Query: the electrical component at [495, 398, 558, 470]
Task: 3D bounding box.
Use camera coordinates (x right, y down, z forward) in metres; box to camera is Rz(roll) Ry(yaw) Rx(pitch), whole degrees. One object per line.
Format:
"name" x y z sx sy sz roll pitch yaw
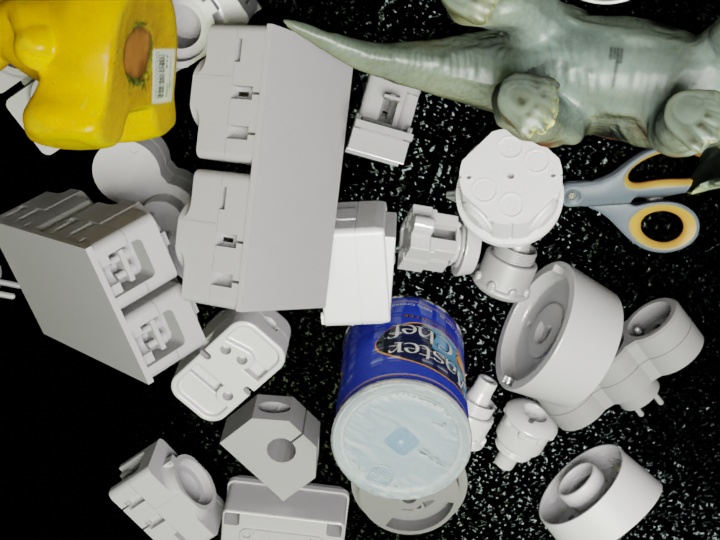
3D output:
"electrical component" 0.135 0.143 0.910 0.048 0.048 0.062 21 121 -7

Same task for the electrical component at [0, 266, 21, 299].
"electrical component" -0.310 0.009 0.851 0.079 0.077 0.044 11 115 -4

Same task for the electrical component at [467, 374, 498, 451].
"electrical component" 0.093 0.117 0.900 0.048 0.048 0.062 25 107 -8

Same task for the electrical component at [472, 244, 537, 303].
"electrical component" 0.118 -0.009 0.837 0.048 0.048 0.062 17 113 -5

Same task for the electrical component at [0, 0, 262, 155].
"electrical component" -0.180 -0.175 0.767 0.186 0.060 0.105 -30 110 16

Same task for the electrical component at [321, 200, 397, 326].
"electrical component" 0.000 0.000 0.839 0.061 0.061 0.096 -3 115 4

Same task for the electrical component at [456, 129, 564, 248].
"electrical component" 0.110 -0.061 0.792 0.080 0.051 0.080 -2 74 6

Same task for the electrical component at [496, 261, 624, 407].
"electrical component" 0.160 0.054 0.835 0.060 0.108 0.108 24 114 -15

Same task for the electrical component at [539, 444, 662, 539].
"electrical component" 0.202 0.196 0.905 0.099 0.099 0.064 -40 101 19

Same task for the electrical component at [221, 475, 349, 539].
"electrical component" -0.069 0.246 0.962 0.109 0.056 0.108 7 115 0

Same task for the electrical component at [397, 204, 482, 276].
"electrical component" 0.062 -0.021 0.831 0.055 0.048 0.066 9 157 -9

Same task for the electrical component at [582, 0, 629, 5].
"electrical component" 0.173 -0.230 0.734 0.099 0.064 0.099 7 114 16

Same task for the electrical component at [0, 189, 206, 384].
"electrical component" -0.194 0.005 0.794 0.060 0.186 0.105 -33 117 -29

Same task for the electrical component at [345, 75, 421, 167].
"electrical component" 0.018 -0.111 0.783 0.042 0.081 0.063 16 92 -5

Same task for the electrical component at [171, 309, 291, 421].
"electrical component" -0.104 0.069 0.879 0.054 0.059 0.095 43 110 -16

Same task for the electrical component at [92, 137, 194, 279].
"electrical component" -0.148 -0.042 0.820 0.052 0.073 0.138 -35 109 17

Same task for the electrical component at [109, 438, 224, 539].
"electrical component" -0.166 0.200 0.948 0.056 0.050 0.089 -34 109 18

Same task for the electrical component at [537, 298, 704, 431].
"electrical component" 0.218 0.089 0.875 0.138 0.052 0.073 -35 109 17

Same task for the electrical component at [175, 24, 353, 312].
"electrical component" -0.066 -0.068 0.751 0.060 0.105 0.186 9 94 29
